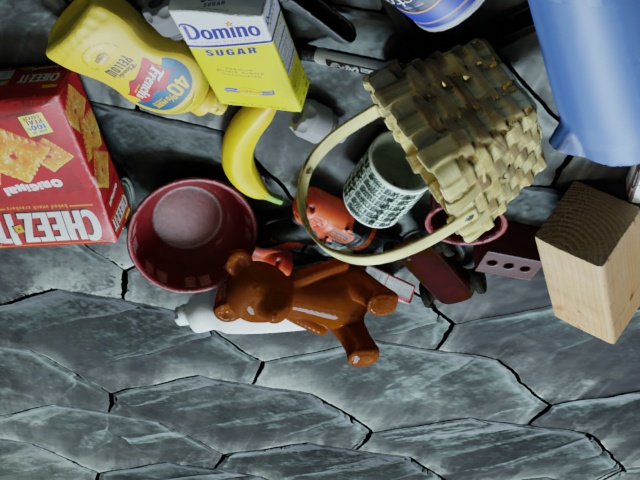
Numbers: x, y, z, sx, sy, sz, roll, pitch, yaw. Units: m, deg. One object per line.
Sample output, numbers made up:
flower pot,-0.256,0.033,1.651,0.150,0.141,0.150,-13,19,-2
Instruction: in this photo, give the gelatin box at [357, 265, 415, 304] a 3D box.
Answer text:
gelatin box,0.074,0.057,1.451,0.089,0.030,0.073,25,171,-29

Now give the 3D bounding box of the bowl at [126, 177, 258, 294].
bowl,-0.161,-0.015,1.326,0.162,0.055,0.162,-6,119,-12

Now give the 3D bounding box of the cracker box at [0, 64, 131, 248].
cracker box,-0.326,-0.089,1.202,0.164,0.072,0.213,-2,132,12

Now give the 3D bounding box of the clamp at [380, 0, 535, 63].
clamp,0.126,-0.181,1.053,0.164,0.036,0.210,6,152,-2

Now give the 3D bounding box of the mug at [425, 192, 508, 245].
mug,0.166,-0.045,1.235,0.093,0.081,0.117,9,150,-6

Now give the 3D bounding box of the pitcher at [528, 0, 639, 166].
pitcher,0.262,-0.192,0.941,0.145,0.149,0.242,6,150,30

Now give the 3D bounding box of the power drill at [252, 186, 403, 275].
power drill,-0.009,0.002,1.373,0.188,0.057,0.184,-23,143,37

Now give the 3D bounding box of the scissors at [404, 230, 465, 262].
scissors,0.181,-0.010,1.359,0.096,0.016,0.202,23,146,-30

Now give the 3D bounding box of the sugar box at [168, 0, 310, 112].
sugar box,-0.074,-0.186,1.027,0.093,0.048,0.176,7,162,15

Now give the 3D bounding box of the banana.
banana,-0.080,-0.103,1.225,0.069,0.037,0.198,-5,150,-3

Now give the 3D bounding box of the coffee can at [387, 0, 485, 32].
coffee can,0.069,-0.251,0.878,0.140,0.103,0.103,29,143,-34

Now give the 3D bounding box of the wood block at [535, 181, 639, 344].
wood block,0.335,0.032,1.302,0.090,0.090,0.206,28,162,31

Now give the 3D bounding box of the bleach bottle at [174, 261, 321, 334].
bleach bottle,-0.100,0.095,1.500,0.251,0.102,0.068,-11,124,28

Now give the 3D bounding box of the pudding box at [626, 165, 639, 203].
pudding box,0.405,-0.077,1.185,0.113,0.039,0.090,1,149,4

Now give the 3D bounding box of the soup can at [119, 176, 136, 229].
soup can,-0.288,-0.045,1.326,0.102,0.068,0.068,-2,149,11

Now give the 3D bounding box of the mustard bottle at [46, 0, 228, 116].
mustard bottle,-0.174,-0.178,1.087,0.191,0.058,0.096,27,135,-34

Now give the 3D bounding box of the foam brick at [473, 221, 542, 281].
foam brick,0.239,0.012,1.352,0.078,0.051,0.053,10,149,-7

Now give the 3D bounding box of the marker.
marker,0.026,-0.178,1.057,0.121,0.020,0.020,17,155,23

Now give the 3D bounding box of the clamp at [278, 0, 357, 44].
clamp,-0.031,-0.234,0.988,0.171,0.039,0.120,11,145,3
